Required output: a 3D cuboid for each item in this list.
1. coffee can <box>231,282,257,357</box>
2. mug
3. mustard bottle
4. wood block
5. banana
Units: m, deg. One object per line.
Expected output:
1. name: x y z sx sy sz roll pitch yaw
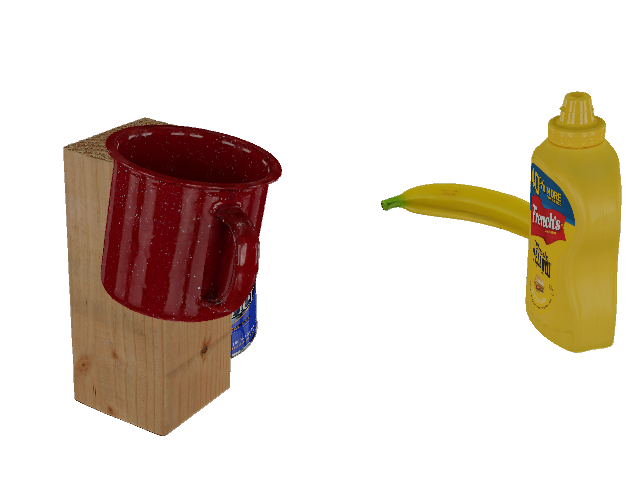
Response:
1. coffee can: -0.110 0.030 0.985 0.103 0.140 0.103 1 40 -1
2. mug: -0.066 -0.004 0.564 0.093 0.081 0.117 -5 27 -37
3. mustard bottle: 0.190 -0.018 0.804 0.058 0.192 0.096 -8 27 -9
4. wood block: -0.124 0.026 0.790 0.090 0.206 0.090 17 27 27
5. banana: 0.167 -0.029 1.125 0.198 0.037 0.069 10 39 24
